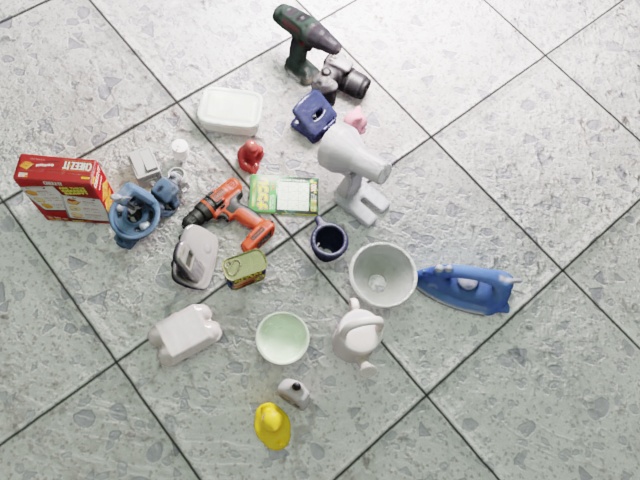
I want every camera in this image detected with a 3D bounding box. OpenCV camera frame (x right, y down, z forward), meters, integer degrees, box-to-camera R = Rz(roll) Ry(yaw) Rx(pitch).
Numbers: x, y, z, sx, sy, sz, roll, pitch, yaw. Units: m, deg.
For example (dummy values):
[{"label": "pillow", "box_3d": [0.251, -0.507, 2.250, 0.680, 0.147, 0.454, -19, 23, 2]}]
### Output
[{"label": "camera", "box_3d": [0.063, -0.440, 1.581, 0.136, 0.101, 0.143, 29, 67, 6]}]

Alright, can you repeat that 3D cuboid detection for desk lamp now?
[{"label": "desk lamp", "box_3d": [0.091, -0.166, 1.408, 0.203, 0.213, 0.118, 39, 69, 10]}]

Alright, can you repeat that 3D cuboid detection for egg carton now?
[{"label": "egg carton", "box_3d": [-0.303, 0.211, 1.285, 0.150, 0.069, 0.107, -29, 73, -17]}]

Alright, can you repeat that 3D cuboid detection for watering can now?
[{"label": "watering can", "box_3d": [0.091, 0.212, 1.262, 0.101, 0.194, 0.172, -27, 73, -16]}]

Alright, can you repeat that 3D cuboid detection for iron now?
[{"label": "iron", "box_3d": [0.345, 0.096, 1.368, 0.258, 0.141, 0.118, 11, 67, -2]}]

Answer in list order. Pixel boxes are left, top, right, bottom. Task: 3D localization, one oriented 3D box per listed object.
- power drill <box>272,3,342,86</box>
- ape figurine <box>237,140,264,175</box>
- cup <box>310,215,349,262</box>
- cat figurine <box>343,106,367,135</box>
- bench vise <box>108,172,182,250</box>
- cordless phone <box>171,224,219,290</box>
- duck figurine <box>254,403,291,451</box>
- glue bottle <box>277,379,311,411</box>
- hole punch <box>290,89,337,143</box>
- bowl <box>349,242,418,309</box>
[{"label": "power drill", "box_3d": [-0.037, -0.520, 1.544, 0.229, 0.208, 0.076, 44, 70, 12]}, {"label": "ape figurine", "box_3d": [-0.177, -0.222, 1.467, 0.078, 0.092, 0.076, -34, 75, -18]}, {"label": "cup", "box_3d": [0.013, 0.005, 1.393, 0.092, 0.095, 0.117, -22, 72, -15]}, {"label": "cat figurine", "box_3d": [0.078, -0.288, 1.510, 0.067, 0.118, 0.128, 39, 69, 10]}, {"label": "bench vise", "box_3d": [-0.414, -0.097, 1.319, 0.121, 0.220, 0.207, 20, 67, 3]}, {"label": "cordless phone", "box_3d": [-0.290, 0.023, 1.302, 0.094, 0.185, 0.147, 7, 67, -3]}, {"label": "duck figurine", "box_3d": [-0.100, 0.396, 1.222, 0.077, 0.086, 0.104, -21, 71, -14]}, {"label": "glue bottle", "box_3d": [-0.052, 0.321, 1.212, 0.078, 0.173, 0.037, 33, 68, 8]}, {"label": "hole punch", "box_3d": [-0.012, -0.333, 1.533, 0.101, 0.091, 0.109, 39, 69, 10]}, {"label": "bowl", "box_3d": [0.147, 0.093, 1.383, 0.167, 0.075, 0.167, 2, 67, -5]}]
